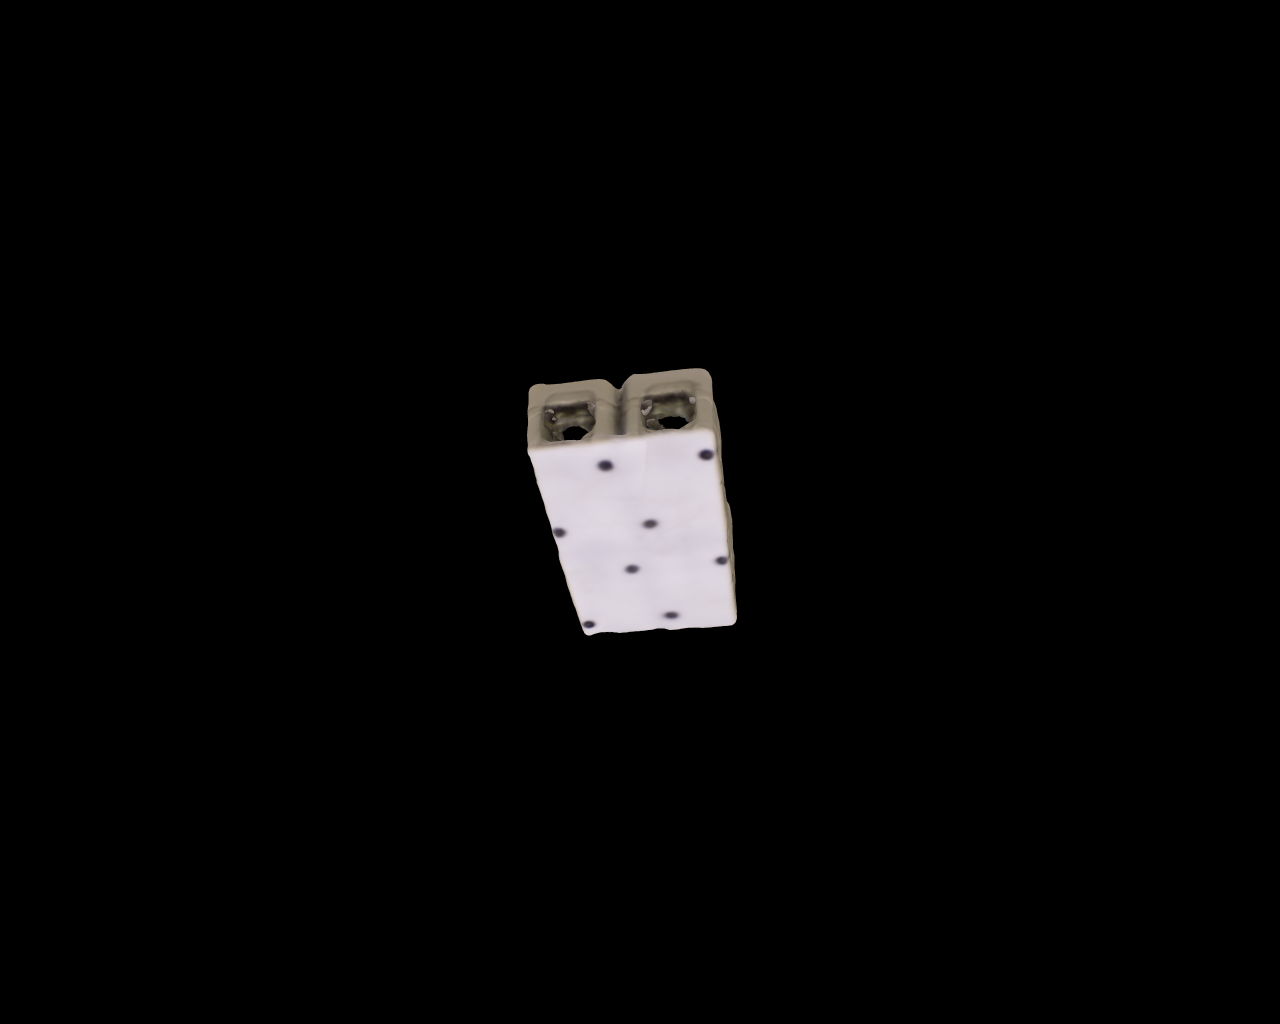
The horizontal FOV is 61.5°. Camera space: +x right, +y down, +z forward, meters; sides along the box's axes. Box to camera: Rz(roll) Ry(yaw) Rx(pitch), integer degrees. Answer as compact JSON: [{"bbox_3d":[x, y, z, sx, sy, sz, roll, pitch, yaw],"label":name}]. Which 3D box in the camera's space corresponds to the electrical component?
[{"bbox_3d":[0.001,-0.003,0.650,0.105,0.060,0.186,-5,-40,6],"label":"electrical component"}]
